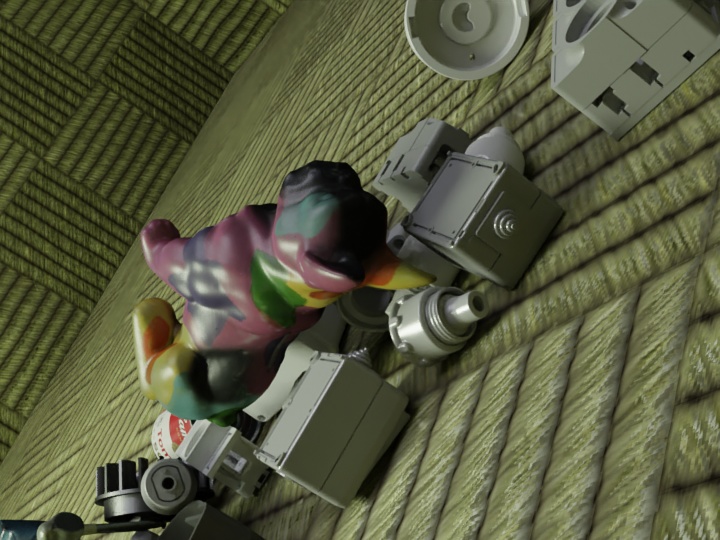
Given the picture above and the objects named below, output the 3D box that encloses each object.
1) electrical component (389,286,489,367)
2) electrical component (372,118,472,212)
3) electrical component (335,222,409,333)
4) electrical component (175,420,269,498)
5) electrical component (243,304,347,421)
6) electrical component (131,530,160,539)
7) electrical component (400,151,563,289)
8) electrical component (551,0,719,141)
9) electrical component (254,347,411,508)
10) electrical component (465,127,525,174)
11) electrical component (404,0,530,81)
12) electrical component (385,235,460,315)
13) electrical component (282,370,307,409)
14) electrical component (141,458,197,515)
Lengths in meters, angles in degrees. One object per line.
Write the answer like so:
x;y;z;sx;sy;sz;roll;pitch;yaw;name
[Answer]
0.052;0.030;0.661;0.062;0.048;0.048;-28;30;46;electrical component
0.057;-0.083;0.862;0.055;0.050;0.089;-60;16;-13;electrical component
0.013;0.009;0.796;0.078;0.058;0.057;-45;16;34;electrical component
-0.106;0.148;0.854;0.042;0.064;0.081;-56;15;-12;electrical component
-0.073;0.066;0.897;0.113;0.078;0.057;-44;16;37;electrical component
-0.184;0.253;0.909;0.062;0.043;0.043;-63;17;-18;electrical component
0.081;-0.029;0.674;0.061;0.061;0.096;-56;23;-2;electrical component
0.168;-0.165;0.675;0.089;0.062;0.150;-45;19;35;electrical component
-0.012;0.096;0.684;0.096;0.061;0.062;-59;15;-12;electrical component
0.094;-0.075;0.750;0.043;0.043;0.062;-42;20;41;electrical component
0.090;-0.222;0.951;0.108;0.108;0.060;-54;9;5;electrical component
0.040;0.007;0.742;0.062;0.043;0.043;-59;16;-8;electrical component
-0.036;0.107;0.767;0.062;0.043;0.043;-63;17;-21;electrical component
-0.147;0.165;0.825;0.044;0.044;0.065;-60;1;-16;electrical component
